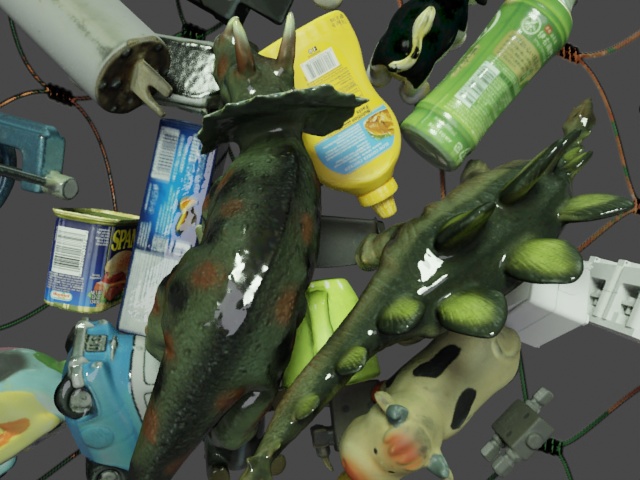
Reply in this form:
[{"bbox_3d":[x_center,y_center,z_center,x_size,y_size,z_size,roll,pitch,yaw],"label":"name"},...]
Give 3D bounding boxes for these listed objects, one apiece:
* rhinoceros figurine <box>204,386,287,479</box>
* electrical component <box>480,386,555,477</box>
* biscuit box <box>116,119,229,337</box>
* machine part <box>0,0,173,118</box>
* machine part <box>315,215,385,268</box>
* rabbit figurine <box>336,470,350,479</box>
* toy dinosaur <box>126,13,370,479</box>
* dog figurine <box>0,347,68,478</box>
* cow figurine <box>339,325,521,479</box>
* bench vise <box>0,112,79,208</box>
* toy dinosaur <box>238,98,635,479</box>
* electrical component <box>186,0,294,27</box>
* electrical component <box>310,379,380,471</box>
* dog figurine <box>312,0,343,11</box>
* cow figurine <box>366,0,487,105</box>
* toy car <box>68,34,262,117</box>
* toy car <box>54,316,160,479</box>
[{"bbox_3d":[-0.077,0.130,0.499,0.073,0.112,0.190,-4,103,-17],"label":"rhinoceros figurine"},{"bbox_3d":[0.196,0.183,0.520,0.021,0.063,0.094,45,89,-1],"label":"electrical component"},{"bbox_3d":[-0.138,-0.009,0.515,0.059,0.063,0.202,12,90,0],"label":"biscuit box"},{"bbox_3d":[-0.211,-0.189,0.455,0.243,0.079,0.079,43,90,10],"label":"machine part"},{"bbox_3d":[-0.001,-0.002,0.530,0.139,0.039,0.084,4,85,1],"label":"machine part"},{"bbox_3d":[0.058,0.298,0.490,0.122,0.162,0.173,-32,73,11],"label":"rabbit figurine"},{"bbox_3d":[-0.055,0.019,0.375,0.131,0.192,0.405,12,60,-6],"label":"toy dinosaur"},{"bbox_3d":[-0.345,0.120,0.494,0.191,0.108,0.219,-37,88,0],"label":"dog figurine"},{"bbox_3d":[0.098,0.136,0.459,0.195,0.127,0.085,-35,81,-23],"label":"cow figurine"},{"bbox_3d":[-0.313,-0.096,0.474,0.241,0.129,0.223,17,98,17],"label":"bench vise"},{"bbox_3d":[0.103,0.015,0.417,0.471,0.198,0.105,-43,91,-21],"label":"toy dinosaur"},{"bbox_3d":[-0.080,-0.246,0.517,0.119,0.048,0.074,25,98,-1],"label":"electrical component"},{"bbox_3d":[0.033,0.179,0.526,0.102,0.045,0.078,-11,68,-8],"label":"electrical component"},{"bbox_3d":[0.038,-0.332,0.506,0.190,0.121,0.172,-31,125,-17],"label":"dog figurine"},{"bbox_3d":[0.111,-0.215,0.500,0.068,0.098,0.167,34,90,5],"label":"cow figurine"},{"bbox_3d":[-0.139,-0.161,0.519,0.202,0.056,0.073,9,84,-2],"label":"toy car"},{"bbox_3d":[-0.163,0.140,0.480,0.103,0.109,0.161,-10,121,-10],"label":"toy car"}]
